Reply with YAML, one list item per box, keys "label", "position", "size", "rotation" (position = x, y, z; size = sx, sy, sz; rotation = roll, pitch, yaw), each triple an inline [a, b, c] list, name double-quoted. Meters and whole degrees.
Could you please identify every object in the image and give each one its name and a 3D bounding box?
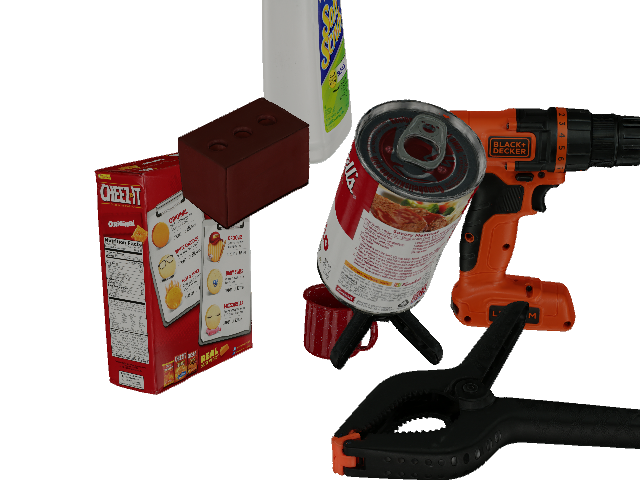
- label: "mug"
  position: [0.029, 0.117, 1.485]
  size: [0.117, 0.081, 0.093]
  rotation: [16, 23, 29]
- label: "soup can"
  position: [0.040, -0.015, 0.567]
  size: [0.068, 0.068, 0.102]
  rotation: [0, -38, -15]
- label: "clamp"
  position: [0.078, 0.077, 1.193]
  size: [0.120, 0.171, 0.039]
  rotation: [8, -42, 1]
- label: "bleach bottle"
  position: [-0.018, -0.200, 0.927]
  size: [0.068, 0.251, 0.102]
  rotation: [8, 33, 20]
- label: "power drill"
  position: [0.180, -0.019, 0.889]
  size: [0.184, 0.188, 0.057]
  rotation: [3, 20, 9]
- label: "cracker box"
  position: [-0.141, 0.024, 1.057]
  size: [0.072, 0.214, 0.163]
  rotation: [6, 15, 31]
- label: "foam brick"
  position: [-0.053, -0.055, 0.739]
  size: [0.078, 0.051, 0.053]
  rotation: [-32, 50, -32]
- label: "clamp"
  position: [0.100, 0.106, 0.719]
  size: [0.209, 0.036, 0.165]
  rotation: [-12, 31, -15]
